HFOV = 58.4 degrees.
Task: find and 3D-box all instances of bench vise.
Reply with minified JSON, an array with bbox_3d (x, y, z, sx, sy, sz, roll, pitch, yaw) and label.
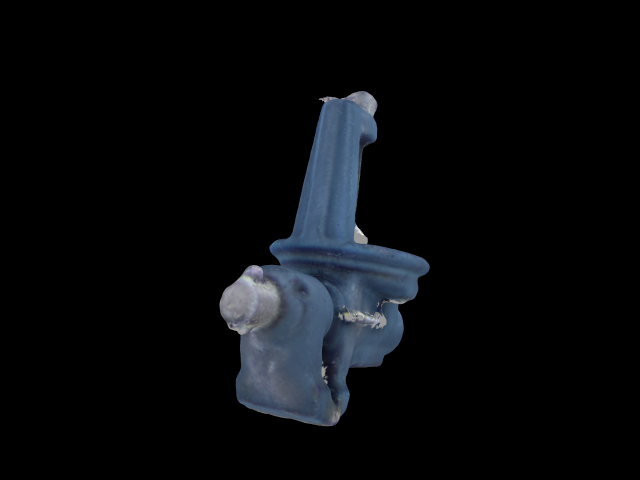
[{"bbox_3d":[0.015,0.002,0.398,0.121,0.220,0.208,1,7,10],"label":"bench vise"}]
